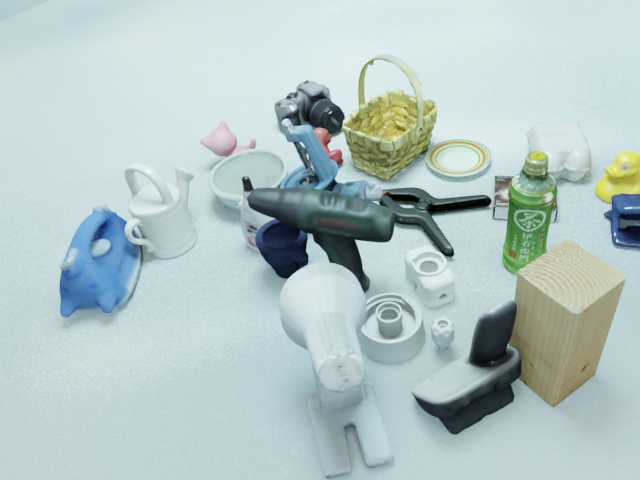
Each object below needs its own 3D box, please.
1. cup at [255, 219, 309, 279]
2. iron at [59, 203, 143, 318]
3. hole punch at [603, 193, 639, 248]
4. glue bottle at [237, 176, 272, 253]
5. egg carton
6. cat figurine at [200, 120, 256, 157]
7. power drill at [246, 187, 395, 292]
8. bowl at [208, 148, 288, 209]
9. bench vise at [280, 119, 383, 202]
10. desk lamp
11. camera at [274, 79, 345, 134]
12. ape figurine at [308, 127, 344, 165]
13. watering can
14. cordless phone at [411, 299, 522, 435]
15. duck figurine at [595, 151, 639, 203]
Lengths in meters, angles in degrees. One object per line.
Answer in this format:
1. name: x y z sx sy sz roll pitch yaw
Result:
1. cup: -0.052 0.028 1.002 0.092 0.095 0.117 -33 47 -22
2. iron: -0.408 0.014 1.057 0.118 0.142 0.258 -6 43 6
3. hole punch: 0.543 -0.047 0.959 0.108 0.091 0.101 4 45 16
4. glue bottle: -0.116 -0.046 1.036 0.078 0.173 0.037 17 50 27
5. egg carton: 0.469 -0.177 1.127 0.107 0.069 0.150 -4 43 8
6. cat figurine: -0.192 -0.205 1.260 0.127 0.118 0.067 7 46 19
7. power drill: 0.009 0.003 0.932 0.229 0.209 0.075 1 44 13
8. bowl: -0.141 -0.113 1.184 0.167 0.075 0.167 -6 43 6
9. bench vise: 0.012 -0.128 1.061 0.207 0.220 0.121 -2 44 10
10. desk lamp: 0.024 0.164 0.755 0.118 0.214 0.203 -14 43 -3
11. camera: -0.017 -0.304 1.340 0.143 0.101 0.136 -29 46 -18
12. ape figurine: 0.006 -0.200 1.232 0.076 0.092 0.077 -26 45 -15
13. watering can: -0.306 -0.071 1.087 0.100 0.194 0.173 1 44 13
14. cordless phone: 0.194 0.155 0.750 0.148 0.185 0.094 -28 45 -17
15. duck figurine: 0.557 -0.123 1.040 0.104 0.086 0.077 -19 43 -8
